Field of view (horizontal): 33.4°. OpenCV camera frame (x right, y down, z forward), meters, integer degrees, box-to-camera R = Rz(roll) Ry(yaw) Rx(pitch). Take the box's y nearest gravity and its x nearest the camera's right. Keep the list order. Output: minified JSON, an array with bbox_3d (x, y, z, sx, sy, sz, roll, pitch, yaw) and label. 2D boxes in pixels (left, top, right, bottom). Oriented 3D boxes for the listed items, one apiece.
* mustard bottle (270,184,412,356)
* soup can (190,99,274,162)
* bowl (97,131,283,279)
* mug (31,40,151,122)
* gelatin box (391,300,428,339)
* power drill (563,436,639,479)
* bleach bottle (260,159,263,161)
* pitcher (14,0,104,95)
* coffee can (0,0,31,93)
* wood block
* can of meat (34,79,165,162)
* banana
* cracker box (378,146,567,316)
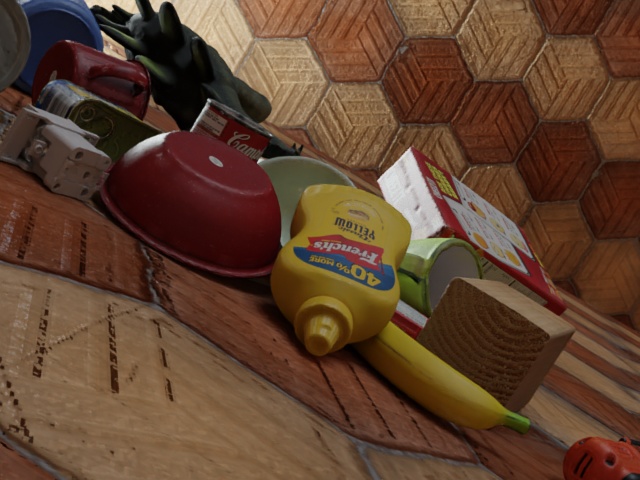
[{"bbox_3d":[0.013,0.027,0.802,0.096,0.058,0.191,22,30,-2],"label":"mustard bottle"},{"bbox_3d":[-0.097,-0.068,0.971,0.068,0.102,0.068,30,7,-4],"label":"soup can"},{"bbox_3d":[-0.090,-0.039,0.835,0.162,0.055,0.162,24,22,-11],"label":"bowl"},{"bbox_3d":[-0.215,-0.144,1.020,0.117,0.093,0.081,-8,-17,43],"label":"mug"},{"bbox_3d":[0.059,0.068,0.964,0.073,0.030,0.089,33,7,6],"label":"gelatin box"},{"bbox_3d":[0.289,0.216,0.784,0.184,0.057,0.188,19,10,-42],"label":"power drill"},{"bbox_3d":[0.001,-0.032,1.295,0.251,0.068,0.102,27,14,-4],"label":"bleach bottle"},{"bbox_3d":[-0.312,-0.236,1.202,0.149,0.145,0.243,1,24,-24],"label":"pitcher"},{"bbox_3d":[-0.308,-0.183,0.898,0.102,0.103,0.140,26,8,-32],"label":"coffee can"},{"bbox_3d":[0.152,0.093,0.929,0.090,0.091,0.205,33,8,17],"label":"wood block"},{"bbox_3d":[-0.196,-0.096,0.947,0.102,0.057,0.084,25,7,-39],"label":"can of meat"},{"bbox_3d":[0.065,0.092,0.805,0.198,0.037,0.069,36,2,39],"label":"banana"},{"bbox_3d":[0.177,0.006,1.261,0.213,0.072,0.164,32,24,-31],"label":"cracker box"}]
